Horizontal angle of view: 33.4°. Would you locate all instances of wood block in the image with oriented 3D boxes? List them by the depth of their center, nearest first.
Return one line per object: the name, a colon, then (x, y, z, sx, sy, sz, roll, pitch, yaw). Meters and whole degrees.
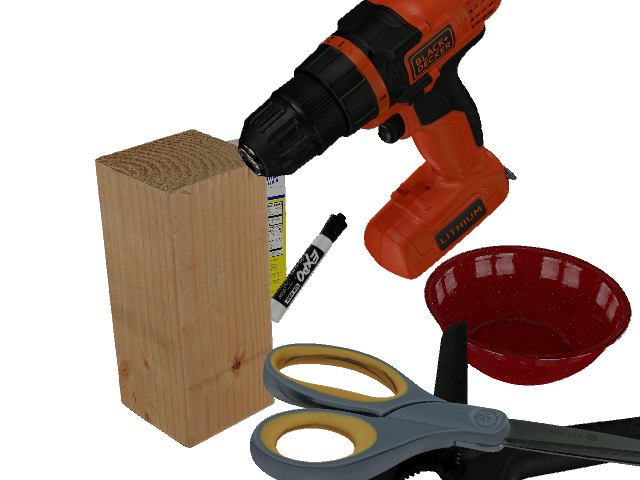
wood block: (-0.097, 0.035, 0.793, 0.090, 0.206, 0.090, -23, 33, -39)

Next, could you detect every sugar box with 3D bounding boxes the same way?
sugar box: (-0.076, -0.020, 1.212, 0.048, 0.176, 0.093, -15, 27, -25)

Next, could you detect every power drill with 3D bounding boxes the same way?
power drill: (0.046, -0.059, 0.648, 0.057, 0.184, 0.187, 41, -16, 36)

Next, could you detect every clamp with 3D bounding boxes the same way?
clamp: (0.086, 0.127, 0.670, 0.209, 0.036, 0.165, -25, 39, -31)

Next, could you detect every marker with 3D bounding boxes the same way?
marker: (-0.013, 0.024, 1.000, 0.020, 0.121, 0.020, 33, -15, 10)

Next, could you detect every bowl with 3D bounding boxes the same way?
bowl: (0.162, 0.067, 0.857, 0.162, 0.055, 0.162, 0, 31, 0)

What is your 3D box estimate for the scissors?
scissors: (0.057, 0.090, 0.460, 0.202, 0.016, 0.096, 16, 34, 23)
